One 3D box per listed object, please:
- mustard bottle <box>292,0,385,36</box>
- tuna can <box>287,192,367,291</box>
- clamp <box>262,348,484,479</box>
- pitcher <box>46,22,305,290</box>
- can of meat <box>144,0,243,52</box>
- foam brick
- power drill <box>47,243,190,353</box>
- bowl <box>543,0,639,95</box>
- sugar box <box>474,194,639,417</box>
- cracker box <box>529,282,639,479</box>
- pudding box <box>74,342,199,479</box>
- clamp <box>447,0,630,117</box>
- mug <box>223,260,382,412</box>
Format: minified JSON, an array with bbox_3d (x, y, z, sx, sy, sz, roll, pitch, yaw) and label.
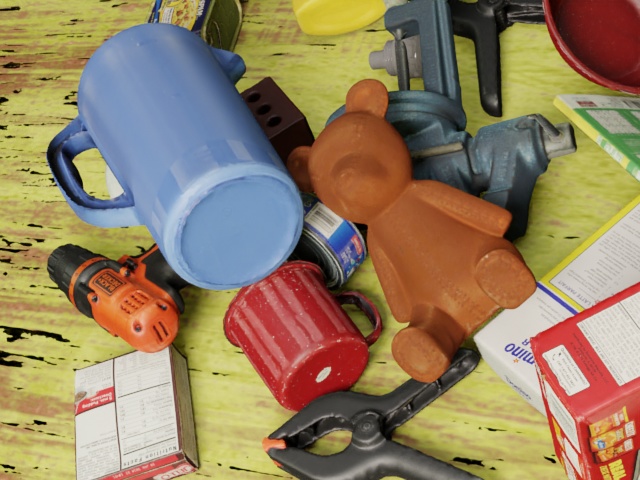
[{"bbox_3d":[0.018,-0.299,1.122,0.096,0.058,0.191,-14,49,13],"label":"mustard bottle"},{"bbox_3d":[-0.006,0.001,0.870,0.086,0.086,0.033,22,58,34],"label":"tuna can"},{"bbox_3d":[0.045,0.149,0.767,0.171,0.039,0.120,-20,43,10],"label":"clamp"},{"bbox_3d":[-0.113,-0.062,0.845,0.149,0.144,0.243,-61,36,20],"label":"pitcher"},{"bbox_3d":[-0.137,-0.220,1.122,0.084,0.057,0.102,-4,51,21],"label":"can of meat"},{"bbox_3d":[-0.045,-0.105,0.996,0.053,0.051,0.078,-34,48,-7],"label":"foam brick"},{"bbox_3d":[-0.132,0.005,0.925,0.187,0.057,0.185,-41,41,-19],"label":"power drill"},{"bbox_3d":[0.254,-0.190,0.913,0.162,0.055,0.162,3,75,-13],"label":"bowl"},{"bbox_3d":[0.209,0.051,0.775,0.176,0.048,0.093,-40,49,-7],"label":"sugar box"},{"bbox_3d":[0.244,0.075,0.662,0.213,0.164,0.072,-27,50,0],"label":"cracker box"},{"bbox_3d":[-0.148,0.143,0.849,0.090,0.039,0.113,-18,50,6],"label":"pudding box"},{"bbox_3d":[0.162,-0.207,1.004,0.164,0.036,0.210,-40,54,-13],"label":"clamp"},{"bbox_3d":[-0.005,0.073,0.821,0.117,0.093,0.082,-16,48,-28],"label":"mug"}]
